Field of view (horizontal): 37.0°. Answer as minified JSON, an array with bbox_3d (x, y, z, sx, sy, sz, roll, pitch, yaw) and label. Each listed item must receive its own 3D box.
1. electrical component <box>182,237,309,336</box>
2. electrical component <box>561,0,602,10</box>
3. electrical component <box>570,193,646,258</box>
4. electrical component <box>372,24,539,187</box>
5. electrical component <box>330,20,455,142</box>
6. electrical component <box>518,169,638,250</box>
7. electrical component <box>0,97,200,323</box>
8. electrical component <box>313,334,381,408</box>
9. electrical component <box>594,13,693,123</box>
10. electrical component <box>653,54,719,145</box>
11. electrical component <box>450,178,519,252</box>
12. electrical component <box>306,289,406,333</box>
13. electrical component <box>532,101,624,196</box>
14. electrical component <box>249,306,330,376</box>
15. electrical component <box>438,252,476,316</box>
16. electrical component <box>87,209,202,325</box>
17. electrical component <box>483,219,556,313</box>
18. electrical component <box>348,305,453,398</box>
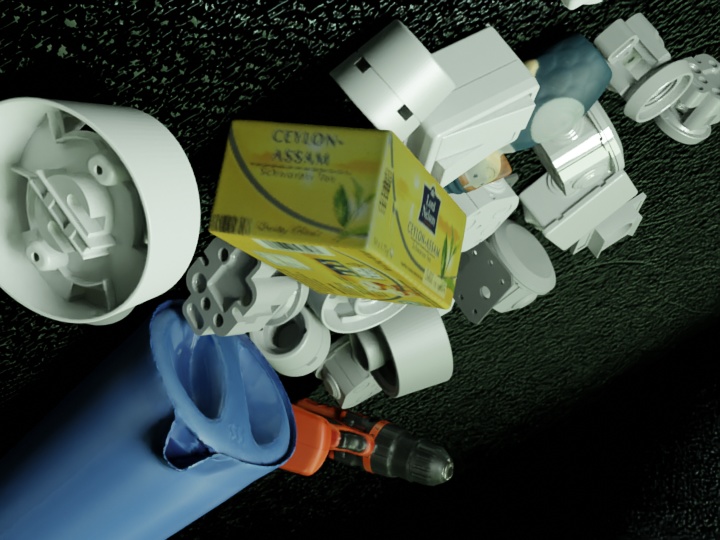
[{"bbox_3d":[-0.071,0.009,0.703,0.057,0.058,0.078,-4,144,-52],"label":"electrical component"},{"bbox_3d":[0.131,-0.177,0.609,0.066,0.047,0.076,-31,161,-11],"label":"electrical component"},{"bbox_3d":[0.235,-0.055,1.054,0.081,0.063,0.042,-31,162,-12],"label":"electrical component"},{"bbox_3d":[0.054,-0.094,0.659,0.096,0.061,0.061,-28,160,-20],"label":"electrical component"},{"bbox_3d":[0.019,-0.103,0.590,0.047,0.055,0.055,-42,161,8],"label":"electrical component"},{"bbox_3d":[0.198,-0.069,0.981,0.100,0.048,0.100,-39,161,12],"label":"electrical component"},{"bbox_3d":[-0.122,-0.027,0.473,0.099,0.099,0.064,-46,164,30],"label":"electrical component"},{"bbox_3d":[-0.001,0.090,1.023,0.080,0.051,0.080,-31,161,-12],"label":"electrical component"},{"bbox_3d":[0.208,-0.147,0.797,0.058,0.057,0.078,-41,160,16],"label":"electrical component"},{"bbox_3d":[0.293,-0.148,0.940,0.078,0.058,0.057,-19,153,-39],"label":"electrical component"},{"bbox_3d":[0.075,-0.051,0.812,0.080,0.051,0.080,-31,161,-12],"label":"electrical component"},{"bbox_3d":[0.000,0.000,0.827,0.099,0.064,0.099,-22,146,-16],"label":"electrical component"},{"bbox_3d":[0.156,-0.098,0.794,0.051,0.080,0.080,-31,162,5],"label":"electrical component"},{"bbox_3d":[-0.056,0.051,0.834,0.055,0.055,0.047,-36,158,1],"label":"electrical component"},{"bbox_3d":[0.073,0.004,0.949,0.077,0.047,0.065,-29,160,-18],"label":"electrical component"},{"bbox_3d":[-0.121,-0.014,0.580,0.079,0.043,0.077,-23,158,-31],"label":"electrical component"},{"bbox_3d":[0.138,-0.003,0.992,0.051,0.080,0.080,-41,161,31],"label":"electrical component"},{"bbox_3d":[0.025,0.056,0.907,0.060,0.108,0.108,-23,158,-16],"label":"electrical component"}]
